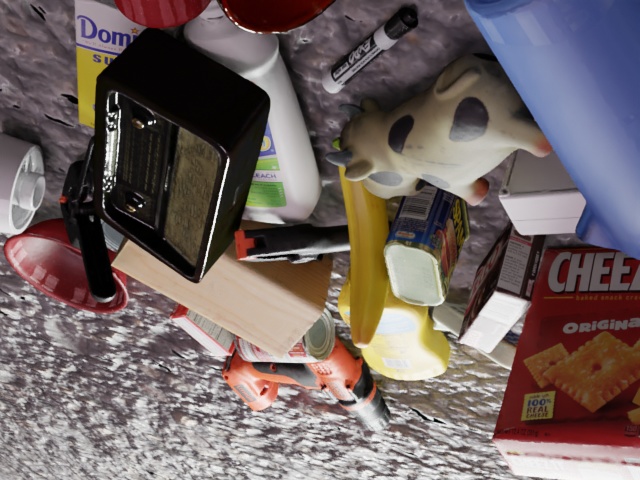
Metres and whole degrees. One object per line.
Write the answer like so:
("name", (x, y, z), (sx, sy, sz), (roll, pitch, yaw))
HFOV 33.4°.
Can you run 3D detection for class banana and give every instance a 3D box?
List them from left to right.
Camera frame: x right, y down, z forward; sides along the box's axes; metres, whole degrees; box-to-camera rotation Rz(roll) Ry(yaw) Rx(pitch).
("banana", (0.038, -0.002, 0.990), (0.037, 0.069, 0.198), (1, 104, 38))

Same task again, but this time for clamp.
("clamp", (-0.242, -0.023, 1.111), (0.036, 0.164, 0.210), (-1, -178, -22))
("clamp", (-0.007, 0.001, 1.035), (0.120, 0.039, 0.171), (-19, 171, 34))

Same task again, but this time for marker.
("marker", (0.040, -0.152, 0.857), (0.020, 0.020, 0.121), (33, 147, -17))

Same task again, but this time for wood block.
("wood block", (-0.099, 0.024, 1.119), (0.206, 0.090, 0.090), (31, 125, -13))

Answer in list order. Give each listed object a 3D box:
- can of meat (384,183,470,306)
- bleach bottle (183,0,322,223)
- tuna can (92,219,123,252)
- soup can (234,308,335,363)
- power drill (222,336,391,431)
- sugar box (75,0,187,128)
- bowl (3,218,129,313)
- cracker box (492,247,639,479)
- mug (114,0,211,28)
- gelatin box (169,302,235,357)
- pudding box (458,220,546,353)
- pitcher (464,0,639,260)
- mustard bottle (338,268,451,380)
("can of meat", (0.098, 0.001, 0.991), (0.057, 0.084, 0.102), (10, 147, 20))
("bleach bottle", (-0.069, -0.119, 0.935), (0.103, 0.068, 0.251), (8, 144, 21))
("tuna can", (-0.212, -0.014, 1.205), (0.086, 0.033, 0.086), (16, 148, 10))
("soup can", (-0.042, 0.110, 1.257), (0.102, 0.068, 0.068), (-4, 140, 34))
("power drill", (-0.017, 0.184, 1.366), (0.188, 0.057, 0.184), (-5, 136, 32))
("sugar box", (-0.169, -0.156, 0.954), (0.093, 0.048, 0.176), (20, 150, 2))
("bowl", (-0.296, 0.022, 1.290), (0.162, 0.055, 0.162), (16, 148, 10))
("cracker box", (0.257, 0.103, 0.926), (0.164, 0.213, 0.072), (-2, 139, 33))
("mug", (-0.130, -0.221, 0.803), (0.117, 0.093, 0.081), (45, 162, 23))
("gelatin box", (-0.129, 0.085, 1.267), (0.030, 0.073, 0.089), (-12, 135, 42))
("pudding box", (0.171, 0.043, 1.005), (0.039, 0.090, 0.114), (21, 148, -3))
("pitcher", (0.212, -0.113, 0.726), (0.145, 0.149, 0.242), (5, 144, 52))
("mustard bottle", (0.072, 0.079, 1.150), (0.096, 0.058, 0.191), (2, 144, 27))
